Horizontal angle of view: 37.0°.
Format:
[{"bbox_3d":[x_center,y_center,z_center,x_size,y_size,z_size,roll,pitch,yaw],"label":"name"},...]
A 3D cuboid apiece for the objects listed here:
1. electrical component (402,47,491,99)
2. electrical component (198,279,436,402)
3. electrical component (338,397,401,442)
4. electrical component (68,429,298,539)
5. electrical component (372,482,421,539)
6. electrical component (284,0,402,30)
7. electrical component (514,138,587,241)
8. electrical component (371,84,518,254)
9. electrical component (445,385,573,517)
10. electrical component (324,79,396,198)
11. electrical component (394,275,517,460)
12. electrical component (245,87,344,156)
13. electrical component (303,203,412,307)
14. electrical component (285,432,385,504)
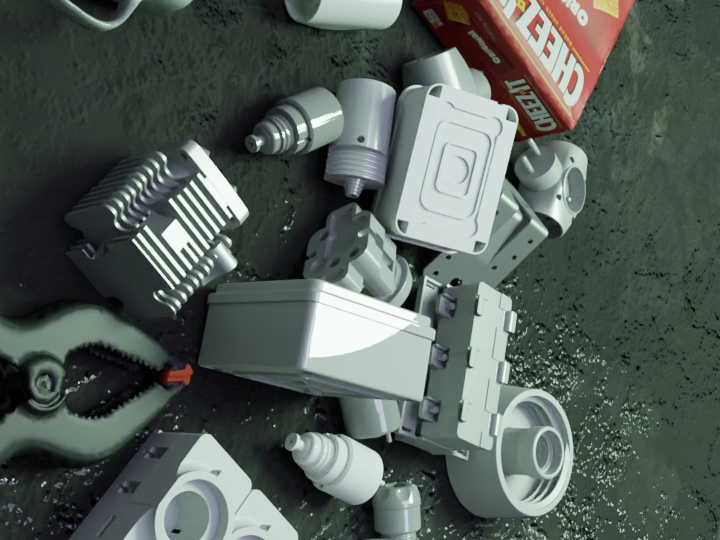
[{"bbox_3d":[0.077,-0.137,0.851,0.079,0.044,0.077,-31,106,-42],"label":"electrical component"},{"bbox_3d":[-0.028,0.047,0.685,0.109,0.109,0.056,20,74,-41],"label":"electrical component"},{"bbox_3d":[0.004,0.083,0.758,0.040,0.040,0.078,-16,96,-44],"label":"electrical component"},{"bbox_3d":[-0.086,0.179,0.645,0.150,0.062,0.089,54,53,-25],"label":"electrical component"},{"bbox_3d":[0.027,0.185,0.773,0.035,0.035,0.061,-2,89,-44],"label":"electrical component"},{"bbox_3d":[-0.013,-0.215,0.771,0.077,0.043,0.079,-7,95,-42],"label":"electrical component"},{"bbox_3d":[0.157,-0.079,0.917,0.079,0.044,0.077,49,54,-42],"label":"electrical component"},{"bbox_3d":[0.059,-0.073,0.785,0.078,0.057,0.113,14,89,-21],"label":"electrical component"},{"bbox_3d":[0.126,0.144,0.854,0.108,0.060,0.108,6,81,-43],"label":"electrical component"},{"bbox_3d":[0.000,-0.091,0.772,0.043,0.043,0.081,20,72,-41],"label":"electrical component"},{"bbox_3d":[0.073,0.073,0.806,0.079,0.063,0.121,28,64,-39],"label":"electrical component"},{"bbox_3d":[-0.046,-0.097,0.731,0.078,0.040,0.040,-30,106,-41],"label":"electrical component"},{"bbox_3d":[0.000,0.000,0.750,0.057,0.058,0.078,49,31,-33],"label":"electrical component"},{"bbox_3d":[-0.019,0.130,0.731,0.078,0.040,0.040,34,63,-36],"label":"electrical component"}]
